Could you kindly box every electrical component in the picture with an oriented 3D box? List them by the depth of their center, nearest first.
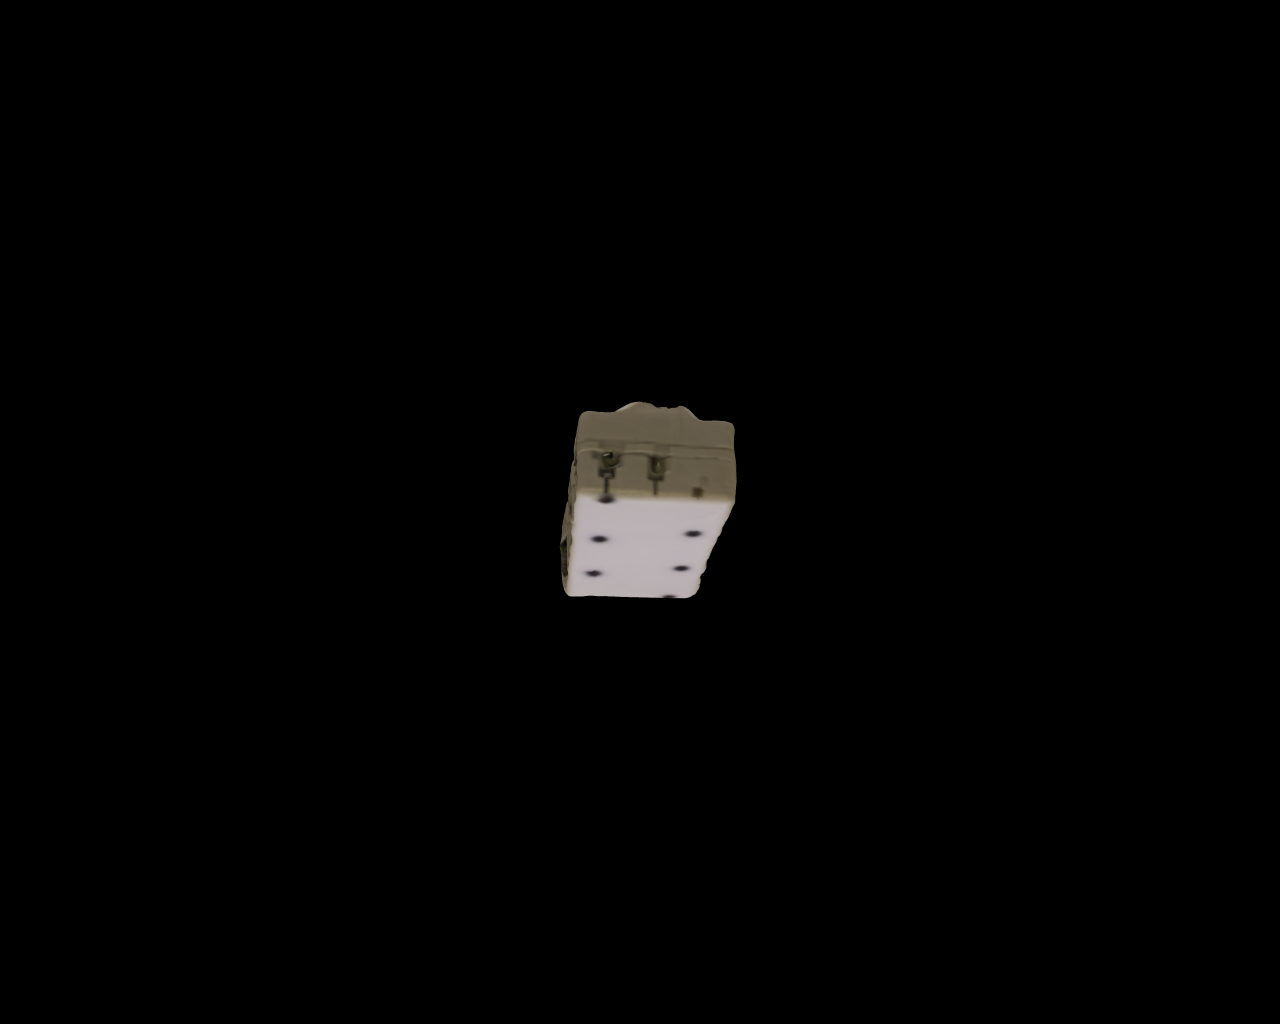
[{"bbox_3d":[0.001,-0.003,0.650,0.089,0.062,0.150,3,-26,-7],"label":"electrical component"}]
